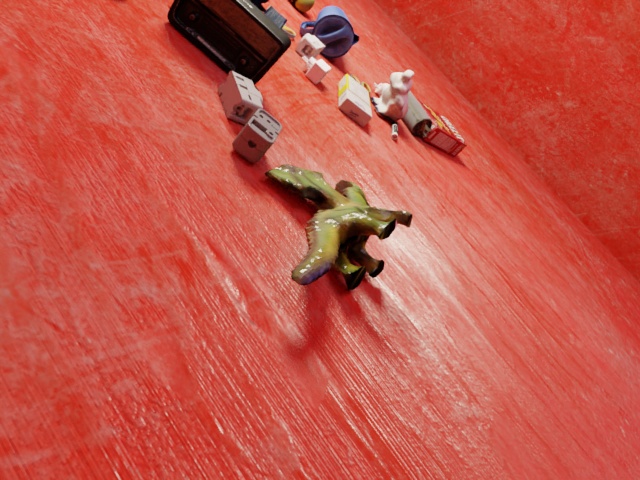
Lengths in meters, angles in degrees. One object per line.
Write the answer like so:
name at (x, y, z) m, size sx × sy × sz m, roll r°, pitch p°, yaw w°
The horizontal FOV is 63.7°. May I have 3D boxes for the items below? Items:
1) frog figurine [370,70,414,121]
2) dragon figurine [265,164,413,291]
frog figurine at (0.246, -0.456, 1.606) m, size 0.122 × 0.157 × 0.140 m, roll 40°, pitch 28°, yaw -12°
dragon figurine at (0.003, -0.043, 0.849) m, size 0.245 × 0.120 × 0.412 m, roll 37°, pitch 23°, yaw 22°
